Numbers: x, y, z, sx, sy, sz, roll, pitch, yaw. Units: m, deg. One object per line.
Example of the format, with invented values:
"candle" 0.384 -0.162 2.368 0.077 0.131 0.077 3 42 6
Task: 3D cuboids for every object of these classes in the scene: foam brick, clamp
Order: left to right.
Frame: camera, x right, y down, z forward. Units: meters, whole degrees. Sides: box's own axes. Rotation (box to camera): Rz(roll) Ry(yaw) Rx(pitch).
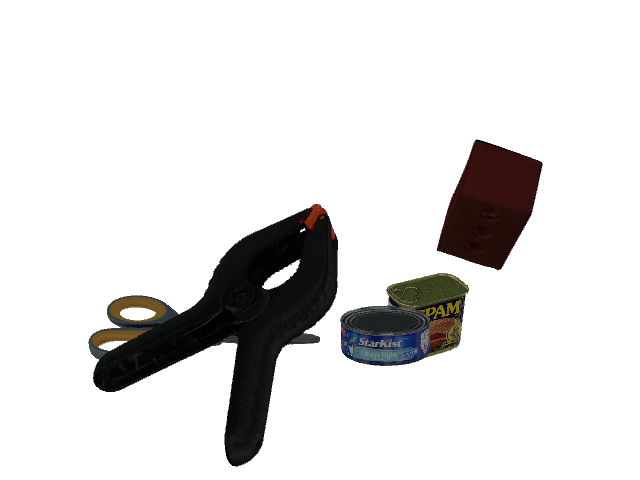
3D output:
"clamp" -0.038 0.051 0.624 0.120 0.171 0.039 34 -21 31
"foam brick" 0.123 -0.025 0.782 0.053 0.051 0.078 18 -33 3

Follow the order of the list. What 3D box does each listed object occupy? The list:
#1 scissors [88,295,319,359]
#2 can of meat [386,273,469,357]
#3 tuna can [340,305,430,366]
"scissors" -0.109 0.075 0.969 0.201 0.016 0.096 -6 34 -13
"can of meat" 0.131 0.097 1.334 0.101 0.084 0.058 -12 30 -27
"tuna can" 0.062 0.090 1.016 0.086 0.034 0.086 -1 13 0
